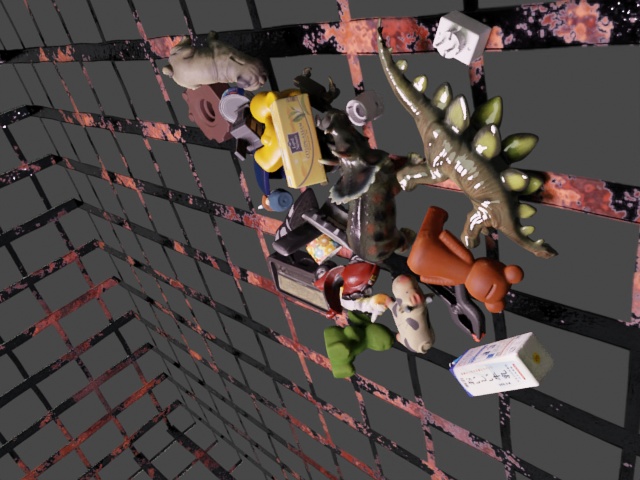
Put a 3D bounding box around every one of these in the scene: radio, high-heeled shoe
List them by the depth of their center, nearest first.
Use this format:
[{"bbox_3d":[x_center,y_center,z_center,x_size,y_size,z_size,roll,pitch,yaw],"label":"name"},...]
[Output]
[{"bbox_3d":[-0.063,-0.053,1.366,0.145,0.086,0.248,-116,36,-49],"label":"high-heeled shoe"},{"bbox_3d":[-0.039,0.103,1.446,0.230,0.073,0.130,17,133,42],"label":"radio"}]

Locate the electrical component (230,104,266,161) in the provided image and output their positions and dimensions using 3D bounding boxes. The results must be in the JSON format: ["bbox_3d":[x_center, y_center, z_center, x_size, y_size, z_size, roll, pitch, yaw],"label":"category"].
[{"bbox_3d":[-0.162,-0.238,1.208,0.048,0.119,0.074,-22,135,27],"label":"electrical component"}]

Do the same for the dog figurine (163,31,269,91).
[{"bbox_3d":[-0.225,-0.366,1.163,0.191,0.172,0.121,36,155,38],"label":"dog figurine"}]

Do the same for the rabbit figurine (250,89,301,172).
[{"bbox_3d":[-0.095,-0.254,1.152,0.173,0.122,0.162,59,147,20],"label":"rabbit figurine"}]

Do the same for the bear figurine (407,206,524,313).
[{"bbox_3d":[0.266,0.038,0.990,0.196,0.132,0.120,19,127,10],"label":"bear figurine"}]

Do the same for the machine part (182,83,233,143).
[{"bbox_3d":[-0.269,-0.331,1.348,0.180,0.056,0.179,31,141,29],"label":"machine part"}]

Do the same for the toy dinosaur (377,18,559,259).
[{"bbox_3d":[0.226,-0.142,0.867,0.471,0.105,0.198,44,140,-2],"label":"toy dinosaur"}]

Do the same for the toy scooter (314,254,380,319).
[{"bbox_3d":[0.059,0.111,1.248,0.184,0.135,0.075,-18,145,36],"label":"toy scooter"}]

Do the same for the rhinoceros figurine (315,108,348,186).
[{"bbox_3d":[0.027,-0.187,1.076,0.190,0.073,0.112,100,155,-69],"label":"rhinoceros figurine"}]

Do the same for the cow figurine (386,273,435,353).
[{"bbox_3d":[0.200,0.160,1.164,0.127,0.085,0.194,42,153,63],"label":"cow figurine"}]

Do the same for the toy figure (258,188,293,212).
[{"bbox_3d":[-0.111,-0.099,1.355,0.064,0.057,0.154,25,173,-22],"label":"toy figure"}]

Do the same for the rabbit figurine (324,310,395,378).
[{"bbox_3d":[0.102,0.256,1.362,0.159,0.170,0.121,-99,-4,-61],"label":"rabbit figurine"}]

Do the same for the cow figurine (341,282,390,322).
[{"bbox_3d":[0.107,0.153,1.316,0.168,0.068,0.098,22,142,44],"label":"cow figurine"}]

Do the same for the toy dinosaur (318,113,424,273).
[{"bbox_3d":[0.100,-0.042,1.029,0.131,0.192,0.404,25,137,39],"label":"toy dinosaur"}]

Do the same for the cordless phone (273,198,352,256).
[{"bbox_3d":[-0.002,-0.003,1.201,0.147,0.184,0.088,35,139,26],"label":"cordless phone"}]

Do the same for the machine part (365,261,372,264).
[{"bbox_3d":[0.101,-0.011,1.165,0.039,0.084,0.138,-3,122,26],"label":"machine part"}]

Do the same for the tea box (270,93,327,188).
[{"bbox_3d":[-0.043,-0.190,1.044,0.098,0.068,0.169,-144,41,-75],"label":"tea box"}]

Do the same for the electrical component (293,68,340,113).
[{"bbox_3d":[-0.004,-0.295,1.063,0.102,0.045,0.078,36,172,30],"label":"electrical component"}]

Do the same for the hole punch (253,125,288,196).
[{"bbox_3d":[-0.124,-0.182,1.279,0.116,0.092,0.142,38,148,30],"label":"hole punch"}]
